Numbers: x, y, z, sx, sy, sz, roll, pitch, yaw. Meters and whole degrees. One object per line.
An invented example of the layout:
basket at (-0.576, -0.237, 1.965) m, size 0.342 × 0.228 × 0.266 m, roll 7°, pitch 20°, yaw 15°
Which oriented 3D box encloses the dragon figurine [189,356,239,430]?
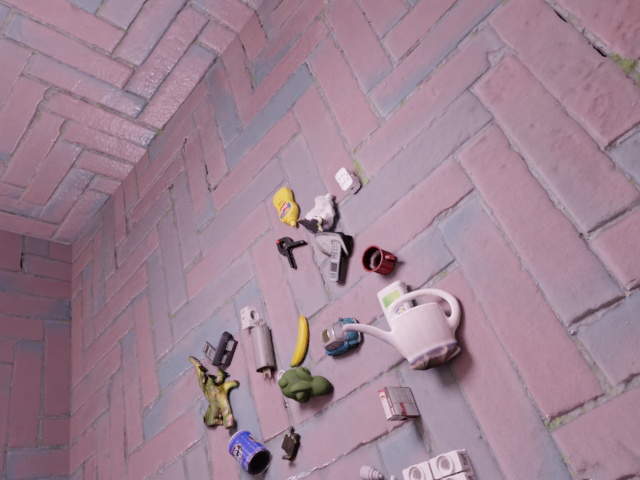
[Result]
dragon figurine at (-0.463, 0.663, 2.164) m, size 0.412 × 0.122 × 0.242 m, roll 14°, pitch 93°, yaw 49°

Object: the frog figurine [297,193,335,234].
frog figurine at (0.006, -0.101, 2.007) m, size 0.135 × 0.122 × 0.163 m, roll -28°, pitch 20°, yaw 46°

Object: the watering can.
watering can at (0.258, 0.275, 1.501) m, size 0.348 × 0.102 × 0.229 m, roll -22°, pitch 61°, yaw -1°
